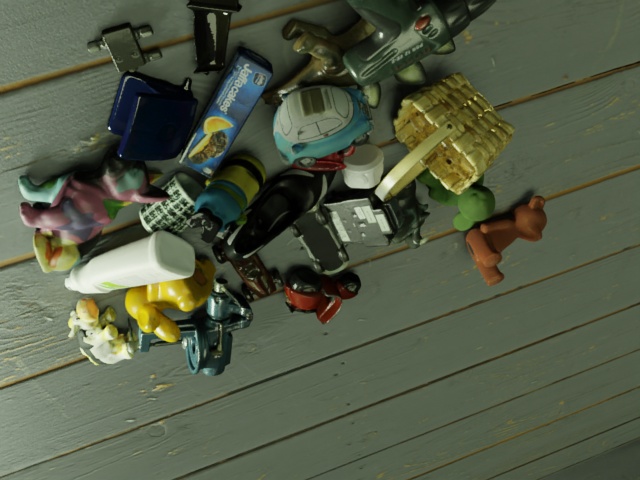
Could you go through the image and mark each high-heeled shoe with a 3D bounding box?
[{"bbox_3d":[-0.064,-0.058,0.927,0.249,0.145,0.086,-40,100,3],"label":"high-heeled shoe"}]

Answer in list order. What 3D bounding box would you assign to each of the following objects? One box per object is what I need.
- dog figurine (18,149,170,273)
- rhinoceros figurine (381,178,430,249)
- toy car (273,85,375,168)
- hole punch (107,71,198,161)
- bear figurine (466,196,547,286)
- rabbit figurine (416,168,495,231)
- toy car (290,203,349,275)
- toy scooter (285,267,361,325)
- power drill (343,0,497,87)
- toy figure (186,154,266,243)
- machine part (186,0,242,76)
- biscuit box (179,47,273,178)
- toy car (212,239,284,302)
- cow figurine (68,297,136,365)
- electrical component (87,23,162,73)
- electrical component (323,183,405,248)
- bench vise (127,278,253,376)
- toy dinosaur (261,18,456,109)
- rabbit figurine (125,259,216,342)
[{"bbox_3d":[-0.353,-0.050,0.864,0.219,0.109,0.191,-12,130,-16],"label":"dog figurine"},{"bbox_3d":[0.168,-0.057,1.096,0.112,0.073,0.190,-29,131,-12],"label":"rhinoceros figurine"},{"bbox_3d":[-0.004,-0.182,0.811,0.162,0.109,0.103,-13,165,14],"label":"toy car"},{"bbox_3d":[-0.250,-0.178,0.814,0.116,0.092,0.142,9,120,-33],"label":"hole punch"},{"bbox_3d":[0.437,-0.003,1.207,0.196,0.132,0.120,-21,139,3],"label":"bear figurine"},{"bbox_3d":[0.274,-0.087,1.041,0.121,0.170,0.158,-28,132,2],"label":"rabbit figurine"},{"bbox_3d":[-0.002,-0.003,1.077,0.073,0.056,0.201,-25,131,7],"label":"toy car"},{"bbox_3d":[-0.005,0.129,1.172,0.184,0.075,0.135,5,126,-31],"label":"toy scooter"},{"bbox_3d":[0.109,-0.319,0.702,0.232,0.086,0.207,-34,151,17],"label":"power drill"},{"bbox_3d":[-0.147,-0.072,0.883,0.089,0.180,0.082,-9,122,24],"label":"toy figure"},{"bbox_3d":[-0.155,-0.308,0.780,0.084,0.039,0.138,-4,127,-26],"label":"machine part"},{"bbox_3d":[-0.148,-0.199,0.844,0.059,0.063,0.202,27,114,-21],"label":"biscuit box"},{"bbox_3d":[-0.137,0.057,1.069,0.089,0.053,0.201,-27,135,-3],"label":"toy car"},{"bbox_3d":[-0.439,0.179,1.043,0.098,0.068,0.167,-21,131,4],"label":"cow figurine"},{"bbox_3d":[-0.279,-0.272,0.768,0.094,0.021,0.063,-19,132,-7],"label":"electrical component"},{"bbox_3d":[0.089,-0.045,1.021,0.134,0.058,0.114,-3,127,35],"label":"electrical component"},{"bbox_3d":[-0.260,0.183,1.083,0.240,0.129,0.223,-2,125,-26],"label":"bench vise"},{"bbox_3d":[0.112,-0.331,0.829,0.471,0.105,0.198,-30,140,16],"label":"toy dinosaur"},{"bbox_3d":[-0.289,0.108,1.005,0.173,0.162,0.121,-21,147,19],"label":"rabbit figurine"}]
